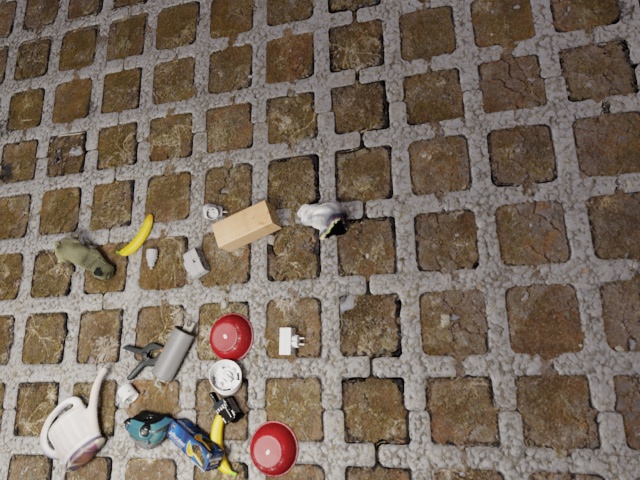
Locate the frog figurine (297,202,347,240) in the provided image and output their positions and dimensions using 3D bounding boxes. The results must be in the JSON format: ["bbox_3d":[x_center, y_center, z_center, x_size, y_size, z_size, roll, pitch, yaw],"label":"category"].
[{"bbox_3d":[0.005,-0.084,1.679,0.139,0.119,0.162,-28,56,-26],"label":"frog figurine"}]

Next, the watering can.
[{"bbox_3d":[-0.801,0.618,1.736,0.347,0.103,0.227,-45,69,3],"label":"watering can"}]
